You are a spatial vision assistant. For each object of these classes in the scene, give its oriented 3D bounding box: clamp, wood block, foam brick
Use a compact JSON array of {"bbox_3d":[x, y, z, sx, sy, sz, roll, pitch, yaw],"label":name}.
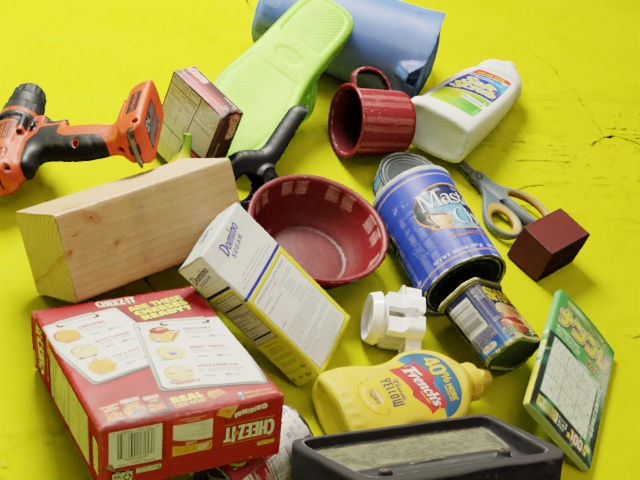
[{"bbox_3d":[-0.056,-0.066,1.233,0.171,0.039,0.120,-36,105,-23],"label":"clamp"},{"bbox_3d":[-0.189,-0.015,1.093,0.205,0.090,0.091,-22,18,-36],"label":"wood block"},{"bbox_3d":[0.277,0.005,1.294,0.078,0.053,0.051,-25,61,-36],"label":"foam brick"}]

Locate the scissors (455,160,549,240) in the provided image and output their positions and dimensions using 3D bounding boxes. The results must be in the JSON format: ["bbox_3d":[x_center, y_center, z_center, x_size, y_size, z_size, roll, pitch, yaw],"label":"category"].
[{"bbox_3d":[0.198,-0.064,1.358,0.202,0.016,0.096,33,49,17],"label":"scissors"}]

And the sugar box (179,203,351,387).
[{"bbox_3d":[-0.053,0.056,1.080,0.176,0.048,0.093,45,42,-14],"label":"sugar box"}]

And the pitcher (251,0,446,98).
[{"bbox_3d":[0.039,-0.279,1.431,0.243,0.149,0.145,20,78,2],"label":"pitcher"}]

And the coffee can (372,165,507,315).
[{"bbox_3d":[0.133,-0.001,1.212,0.102,0.103,0.140,-8,52,-27],"label":"coffee can"}]

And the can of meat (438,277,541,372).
[{"bbox_3d":[0.187,0.093,1.154,0.084,0.057,0.102,54,19,26],"label":"can of meat"}]

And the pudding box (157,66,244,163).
[{"bbox_3d":[-0.143,-0.127,1.221,0.039,0.114,0.090,-19,56,-46],"label":"pudding box"}]

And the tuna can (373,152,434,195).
[{"bbox_3d":[0.109,-0.067,1.314,0.086,0.034,0.086,10,46,-11],"label":"tuna can"}]

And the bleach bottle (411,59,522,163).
[{"bbox_3d":[0.204,-0.192,1.442,0.103,0.068,0.250,29,39,14],"label":"bleach bottle"}]

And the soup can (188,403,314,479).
[{"bbox_3d":[-0.060,0.202,0.974,0.068,0.069,0.102,42,49,19],"label":"soup can"}]

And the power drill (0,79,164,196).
[{"bbox_3d":[-0.270,-0.126,1.173,0.188,0.057,0.184,-9,41,8],"label":"power drill"}]

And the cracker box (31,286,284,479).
[{"bbox_3d":[-0.151,0.127,0.959,0.163,0.072,0.214,-8,26,-27],"label":"cracker box"}]

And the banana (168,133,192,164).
[{"bbox_3d":[-0.209,-0.045,1.160,0.197,0.037,0.069,-35,108,-32],"label":"banana"}]

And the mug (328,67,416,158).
[{"bbox_3d":[0.066,-0.159,1.339,0.081,0.093,0.117,-1,80,-27],"label":"mug"}]

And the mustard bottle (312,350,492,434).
[{"bbox_3d":[0.094,0.160,1.078,0.191,0.058,0.096,-10,52,-29],"label":"mustard bottle"}]

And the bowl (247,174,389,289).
[{"bbox_3d":[-0.008,0.001,1.191,0.162,0.055,0.162,10,46,-11],"label":"bowl"}]
